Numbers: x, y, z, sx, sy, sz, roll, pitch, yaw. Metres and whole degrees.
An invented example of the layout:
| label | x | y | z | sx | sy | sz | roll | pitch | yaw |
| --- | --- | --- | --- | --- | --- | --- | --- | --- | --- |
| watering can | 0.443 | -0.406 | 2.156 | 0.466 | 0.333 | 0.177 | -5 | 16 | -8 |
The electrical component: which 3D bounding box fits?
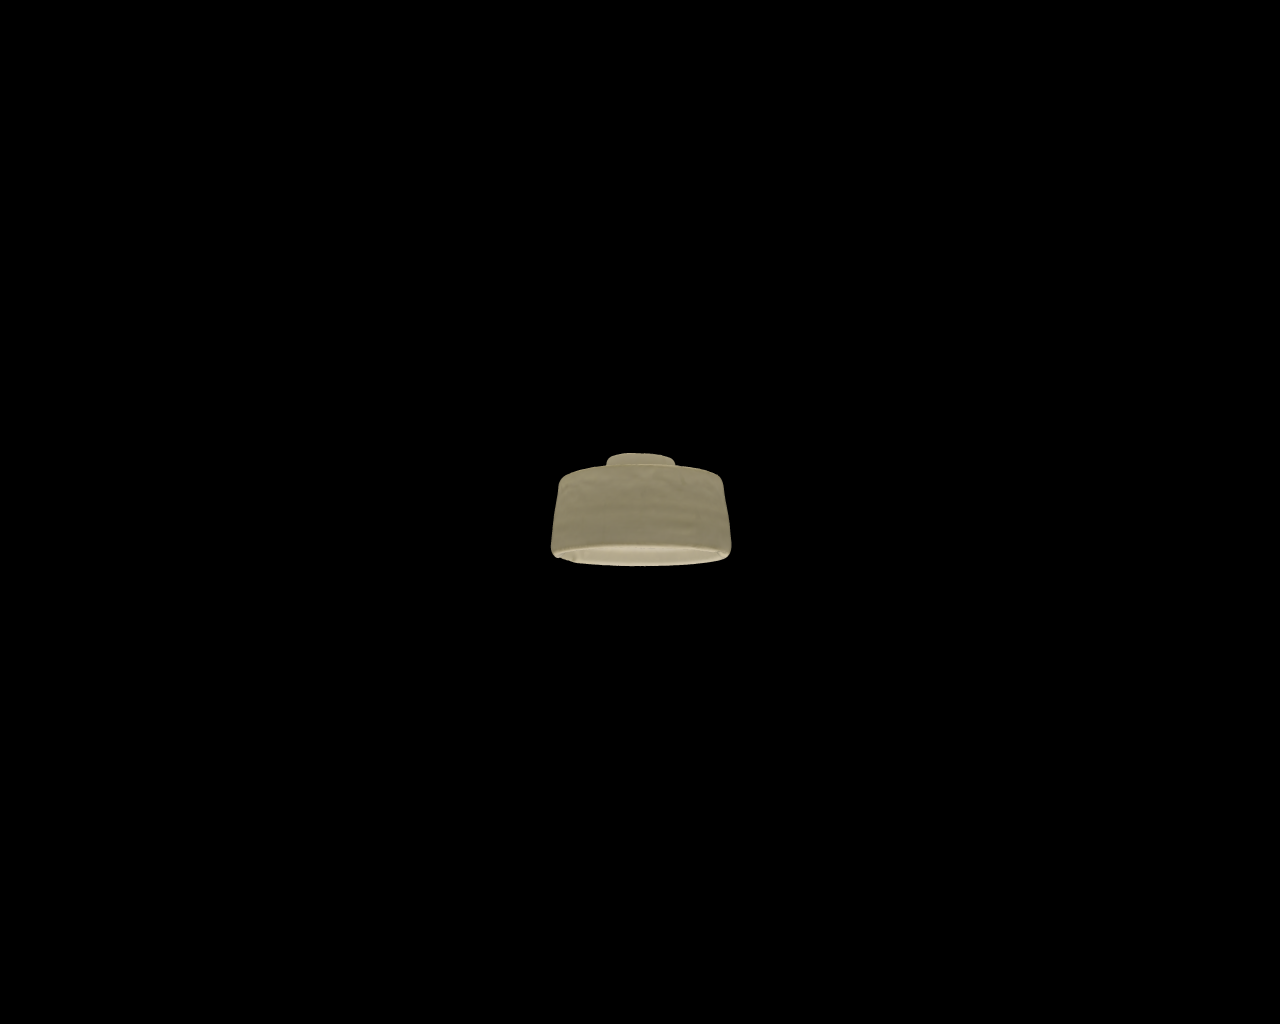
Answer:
| label | x | y | z | sx | sy | sz | roll | pitch | yaw |
| --- | --- | --- | --- | --- | --- | --- | --- | --- | --- |
| electrical component | 0.001 | -0.003 | 0.650 | 0.108 | 0.060 | 0.108 | 0 | -9 | 0 |
